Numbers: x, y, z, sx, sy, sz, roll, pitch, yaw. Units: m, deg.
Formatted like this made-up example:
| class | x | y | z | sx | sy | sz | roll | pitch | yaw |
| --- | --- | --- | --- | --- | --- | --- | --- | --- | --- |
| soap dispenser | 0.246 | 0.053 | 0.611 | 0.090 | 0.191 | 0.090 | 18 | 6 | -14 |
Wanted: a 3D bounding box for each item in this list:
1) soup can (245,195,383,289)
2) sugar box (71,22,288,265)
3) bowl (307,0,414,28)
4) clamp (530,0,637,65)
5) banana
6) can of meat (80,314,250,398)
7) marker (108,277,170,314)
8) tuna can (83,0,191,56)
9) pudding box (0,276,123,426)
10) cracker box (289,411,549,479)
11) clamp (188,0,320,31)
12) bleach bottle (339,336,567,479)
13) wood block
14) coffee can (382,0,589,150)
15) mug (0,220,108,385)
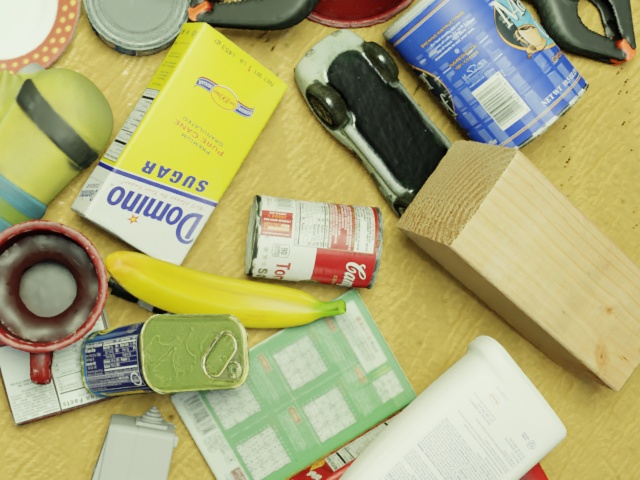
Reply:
| class | x | y | z | sx | sy | sz | roll | pitch | yaw |
| --- | --- | --- | --- | --- | --- | --- | --- | --- | --- |
| soup can | -0.006 | 0.001 | 0.861 | 0.102 | 0.068 | 0.068 | 6 | 88 | -9 |
| sugar box | -0.109 | -0.074 | 0.843 | 0.093 | 0.048 | 0.176 | 33 | 82 | -31 |
| bowl | 0.026 | -0.259 | 0.876 | 0.162 | 0.055 | 0.162 | 0 | 89 | -9 |
| clamp | 0.215 | -0.227 | 0.915 | 0.171 | 0.039 | 0.120 | 39 | 89 | -12 |
| banana | -0.080 | 0.040 | 0.841 | 0.197 | 0.070 | 0.037 | 11 | 59 | -25 |
| can of meat | -0.119 | 0.090 | 0.813 | 0.101 | 0.084 | 0.057 | 4 | 77 | -46 |
| marker | -0.116 | 0.059 | 0.867 | 0.121 | 0.020 | 0.020 | 26 | 85 | -8 |
| tuna can | -0.146 | -0.192 | 0.858 | 0.086 | 0.034 | 0.086 | 0 | 90 | -9 |
| pudding box | -0.210 | 0.080 | 0.843 | 0.090 | 0.039 | 0.113 | -15 | 94 | -10 |
| cracker box | 0.083 | 0.231 | 0.871 | 0.213 | 0.072 | 0.164 | -30 | 93 | -8 |
| clamp | -0.005 | -0.218 | 0.822 | 0.210 | 0.036 | 0.164 | -36 | 81 | 13 |
| bleach bottle | 0.059 | 0.187 | 0.802 | 0.250 | 0.068 | 0.102 | -38 | 88 | -5 |
| wood block | 0.174 | 0.020 | 0.849 | 0.206 | 0.091 | 0.090 | 39 | 83 | -24 |
| coffee can | 0.134 | -0.148 | 0.868 | 0.102 | 0.103 | 0.140 | -42 | 96 | -7 |
| mug | -0.201 | 0.047 | 0.781 | 0.093 | 0.081 | 0.117 | -2 | 86 | -10 |
